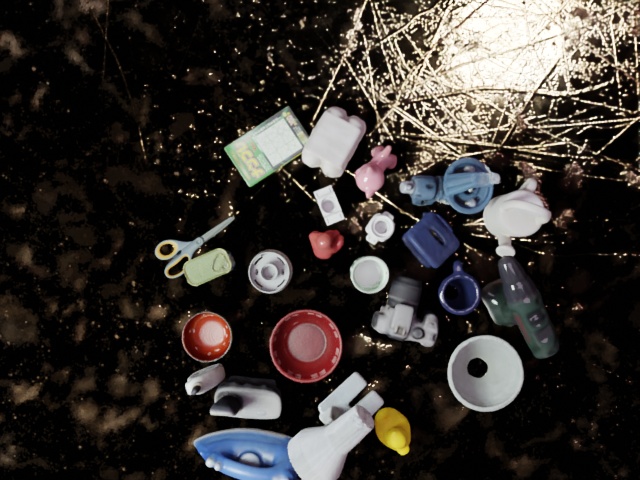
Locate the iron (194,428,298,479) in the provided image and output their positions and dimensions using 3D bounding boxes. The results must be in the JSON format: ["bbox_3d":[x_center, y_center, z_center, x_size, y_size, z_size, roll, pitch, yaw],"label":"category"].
[{"bbox_3d":[-0.159,0.483,1.233,0.258,0.141,0.119,11,89,0],"label":"iron"}]

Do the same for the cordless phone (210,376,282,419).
[{"bbox_3d":[-0.157,0.354,1.214,0.147,0.185,0.094,1,89,0],"label":"cordless phone"}]

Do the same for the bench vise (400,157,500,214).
[{"bbox_3d":[0.284,-0.105,1.210,0.207,0.219,0.121,-19,89,-1],"label":"bench vise"}]

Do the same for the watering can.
[{"bbox_3d":[0.424,-0.048,1.223,0.101,0.194,0.173,1,89,0],"label":"watering can"}]

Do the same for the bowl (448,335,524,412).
[{"bbox_3d":[0.359,0.290,1.274,0.167,0.074,0.167,0,89,0],"label":"bowl"}]

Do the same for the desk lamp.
[{"bbox_3d":[0.038,0.395,1.200,0.203,0.213,0.118,-44,89,-1],"label":"desk lamp"}]

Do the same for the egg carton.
[{"bbox_3d":[0.030,-0.221,1.285,0.107,0.069,0.150,28,89,0],"label":"egg carton"}]

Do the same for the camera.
[{"bbox_3d":[0.197,0.154,1.263,0.143,0.101,0.137,14,89,0],"label":"camera"}]

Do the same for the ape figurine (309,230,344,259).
[{"bbox_3d":[0.012,0.005,1.269,0.078,0.092,0.076,28,89,1],"label":"ape figurine"}]

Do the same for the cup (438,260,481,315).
[{"bbox_3d":[0.299,0.103,1.268,0.091,0.095,0.118,-4,89,0],"label":"cup"}]

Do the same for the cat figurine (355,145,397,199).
[{"bbox_3d":[0.121,-0.154,1.261,0.067,0.117,0.128,34,89,1],"label":"cat figurine"}]

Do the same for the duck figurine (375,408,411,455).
[{"bbox_3d":[0.164,0.426,1.264,0.077,0.086,0.104,-30,89,-1],"label":"duck figurine"}]

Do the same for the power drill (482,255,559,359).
[{"bbox_3d":[0.413,0.135,1.211,0.075,0.208,0.230,-29,89,-1],"label":"power drill"}]

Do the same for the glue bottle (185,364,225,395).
[{"bbox_3d":[-0.252,0.305,1.220,0.078,0.173,0.037,-20,89,-1],"label":"glue bottle"}]

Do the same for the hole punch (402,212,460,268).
[{"bbox_3d":[0.248,-0.003,1.272,0.101,0.091,0.109,-41,89,-1],"label":"hole punch"}]
